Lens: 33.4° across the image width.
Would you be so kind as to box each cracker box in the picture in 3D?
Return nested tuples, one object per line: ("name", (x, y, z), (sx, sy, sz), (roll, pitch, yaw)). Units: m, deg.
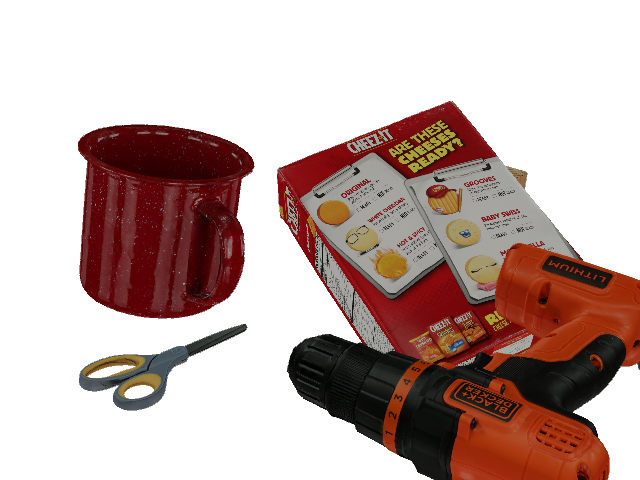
("cracker box", (0.087, 0.009, 0.820), (0.164, 0.214, 0.072), (-23, -34, -18))

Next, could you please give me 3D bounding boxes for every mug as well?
("mug", (-0.079, -0.006, 0.571), (0.093, 0.081, 0.117), (-11, 30, -42))

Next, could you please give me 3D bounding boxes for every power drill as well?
("power drill", (0.099, 0.068, 0.615), (0.185, 0.057, 0.187), (22, 37, 28))

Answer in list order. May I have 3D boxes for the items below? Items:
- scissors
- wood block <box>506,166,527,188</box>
("scissors", (-0.146, 0.130, 1.100), (0.201, 0.016, 0.096), (-11, 30, -28))
("wood block", (0.155, 0.019, 1.179), (0.090, 0.206, 0.090), (20, 25, 31))
